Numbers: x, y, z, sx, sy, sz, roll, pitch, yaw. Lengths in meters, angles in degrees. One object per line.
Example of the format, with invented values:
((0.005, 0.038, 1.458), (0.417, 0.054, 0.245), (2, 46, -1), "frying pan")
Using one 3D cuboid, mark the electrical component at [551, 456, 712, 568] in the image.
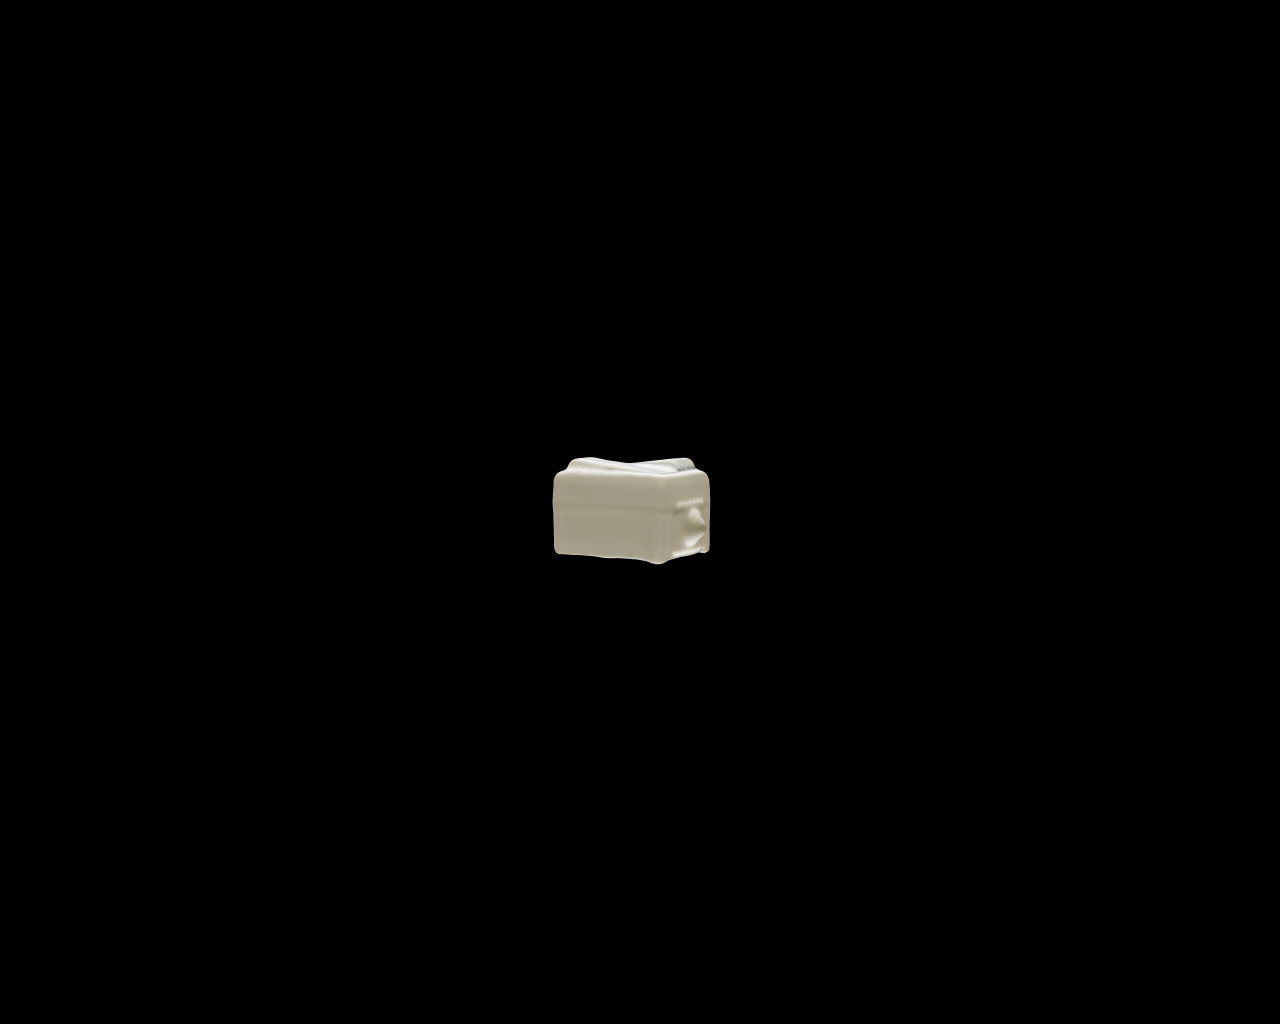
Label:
((0.001, -0.003, 0.650), (0.096, 0.061, 0.062), (4, 6, 33), "electrical component")
